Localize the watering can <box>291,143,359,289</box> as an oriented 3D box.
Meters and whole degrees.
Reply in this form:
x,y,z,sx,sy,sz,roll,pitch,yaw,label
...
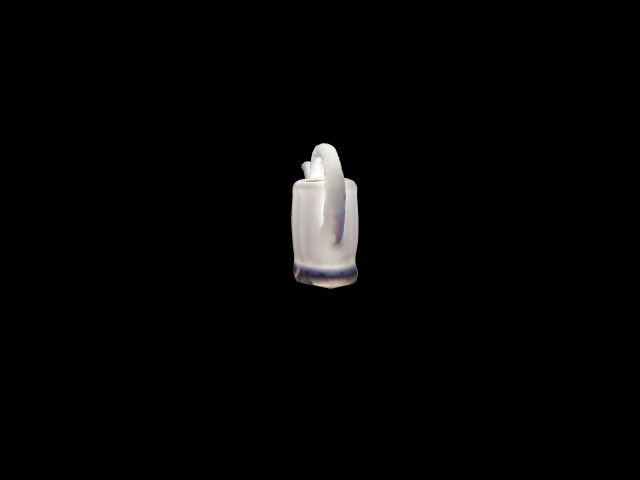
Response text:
x,y,z,sx,sy,sz,roll,pitch,yaw,label
0.003,-0.043,0.850,0.104,0.223,0.349,0,6,-7,watering can
